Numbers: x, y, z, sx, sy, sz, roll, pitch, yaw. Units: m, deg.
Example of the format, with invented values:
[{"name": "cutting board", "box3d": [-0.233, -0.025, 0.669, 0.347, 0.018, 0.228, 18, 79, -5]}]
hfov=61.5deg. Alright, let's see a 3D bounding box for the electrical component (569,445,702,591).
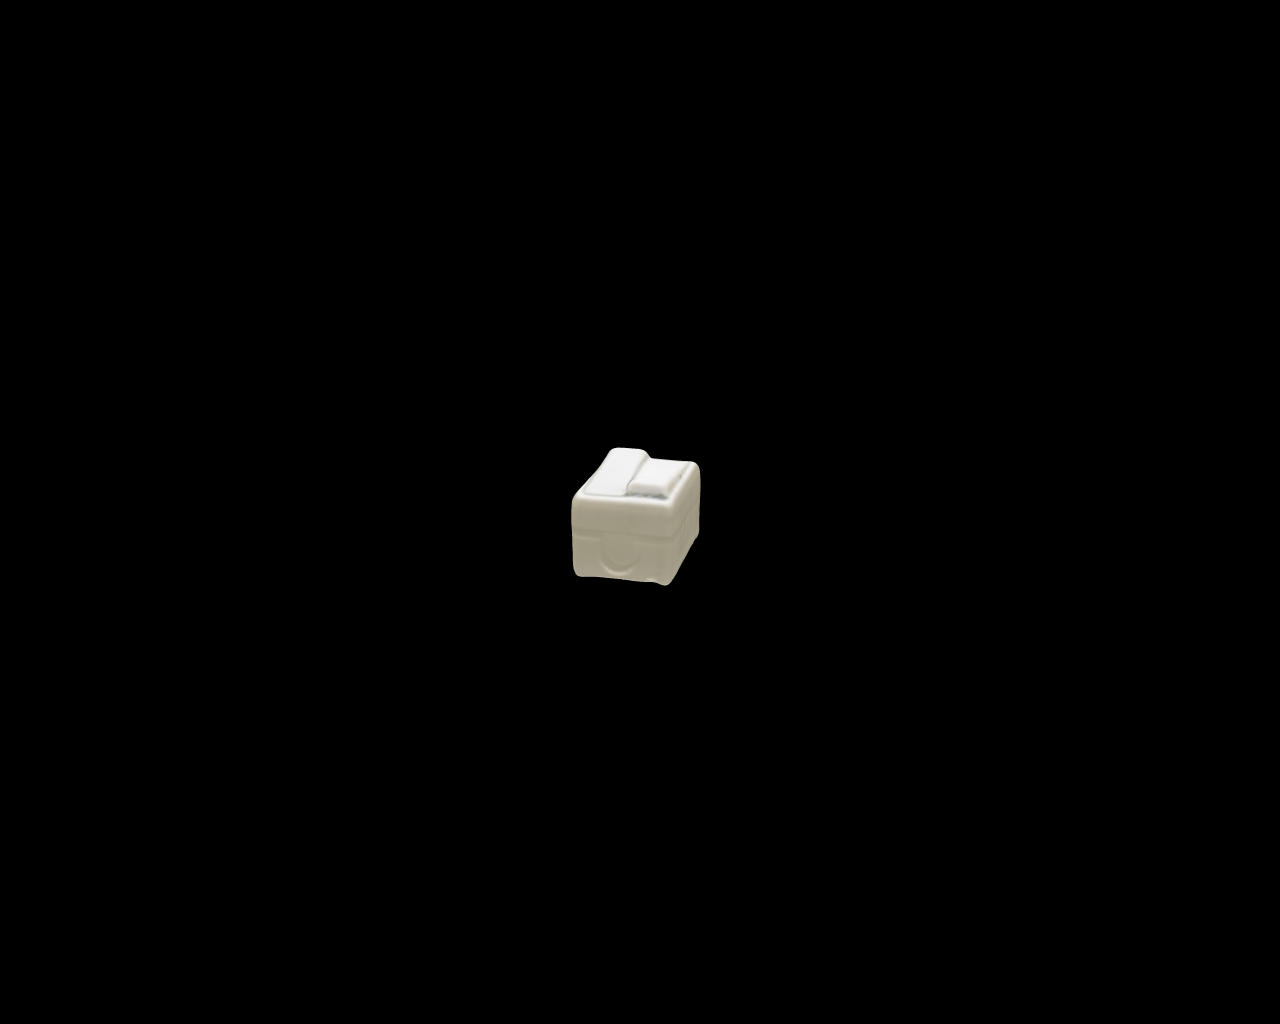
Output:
[{"name": "electrical component", "box3d": [0.001, -0.003, 0.650, 0.062, 0.061, 0.096, 6, 23, 14]}]
